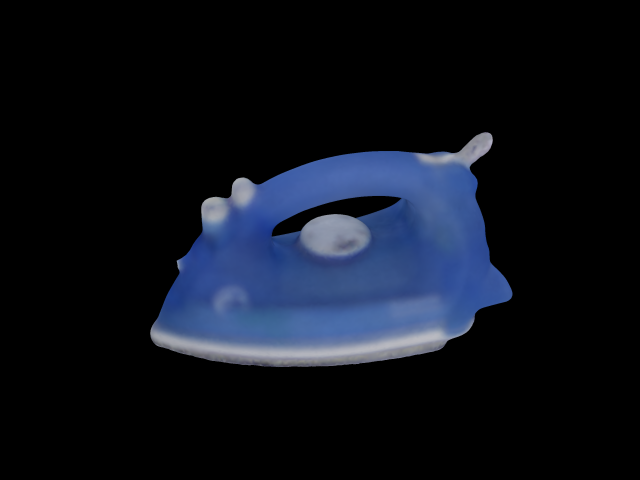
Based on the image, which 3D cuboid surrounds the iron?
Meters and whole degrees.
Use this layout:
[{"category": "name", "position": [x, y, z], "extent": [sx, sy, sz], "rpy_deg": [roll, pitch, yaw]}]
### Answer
[{"category": "iron", "position": [0.004, 0.001, 0.400], "extent": [0.258, 0.141, 0.118], "rpy_deg": [-8, 35, -11]}]
